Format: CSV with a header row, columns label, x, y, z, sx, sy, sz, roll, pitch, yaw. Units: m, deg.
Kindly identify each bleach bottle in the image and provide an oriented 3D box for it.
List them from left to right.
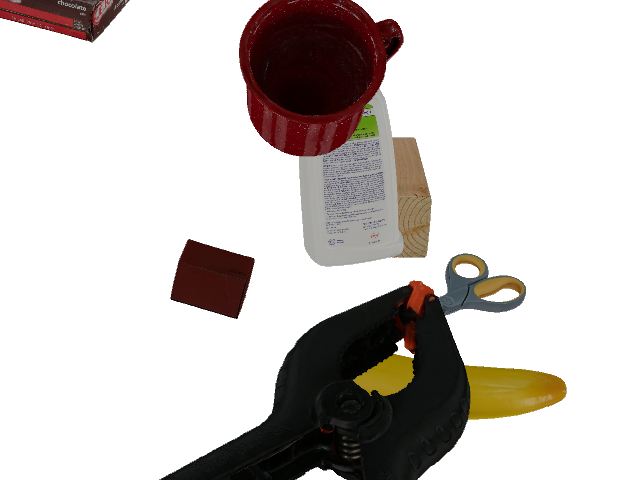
label,x,y,z,sx,sy,sz,roll,pitch,yaw
bleach bottle,0.029,-0.101,1.022,0.102,0.251,0.068,-10,29,-15

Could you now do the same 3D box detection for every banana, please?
label,x,y,z,sx,sy,sz,roll,pitch,yaw
banana,0.067,0.093,0.744,0.198,0.037,0.069,12,35,31

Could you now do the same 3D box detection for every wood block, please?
label,x,y,z,sx,sy,sz,roll,pitch,yaw
wood block,0.095,-0.063,1.466,0.091,0.090,0.206,1,27,-2

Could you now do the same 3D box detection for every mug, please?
label,x,y,z,sx,sy,sz,roll,pitch,yaw
mug,0.002,-0.111,0.708,0.117,0.093,0.081,-30,-11,-12

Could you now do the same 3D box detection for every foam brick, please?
label,x,y,z,sx,sy,sz,roll,pitch,yaw
foam brick,-0.117,0.042,1.156,0.078,0.051,0.053,17,29,0

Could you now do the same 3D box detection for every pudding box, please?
label,x,y,z,sx,sy,sz,roll,pitch,yaw
pudding box,-0.194,-0.200,0.814,0.090,0.039,0.113,16,37,4

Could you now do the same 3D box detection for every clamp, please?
label,x,y,z,sx,sy,sz,roll,pitch,yaw
clamp,0.018,0.083,0.412,0.120,0.039,0.171,28,50,20

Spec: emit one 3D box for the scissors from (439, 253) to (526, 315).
label,x,y,z,sx,sy,sz,roll,pitch,yaw
scissors,0.125,0.054,1.107,0.201,0.016,0.096,-7,40,-30
